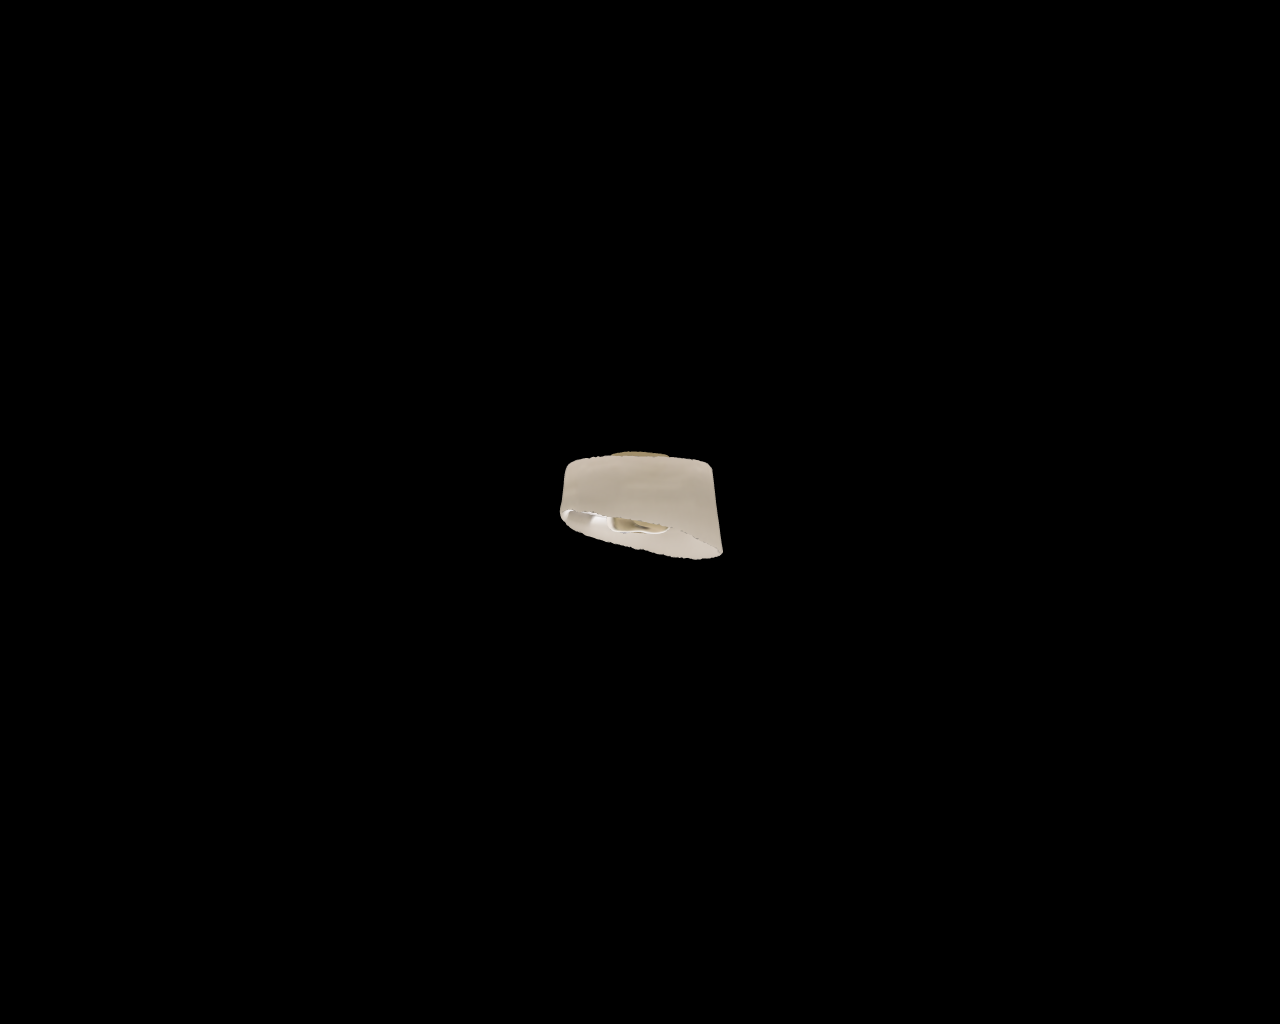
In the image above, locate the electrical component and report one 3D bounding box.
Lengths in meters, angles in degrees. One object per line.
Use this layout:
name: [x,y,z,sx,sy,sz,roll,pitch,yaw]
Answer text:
electrical component: [0.001,-0.003,0.650,0.099,0.064,0.099,0,-8,0]
